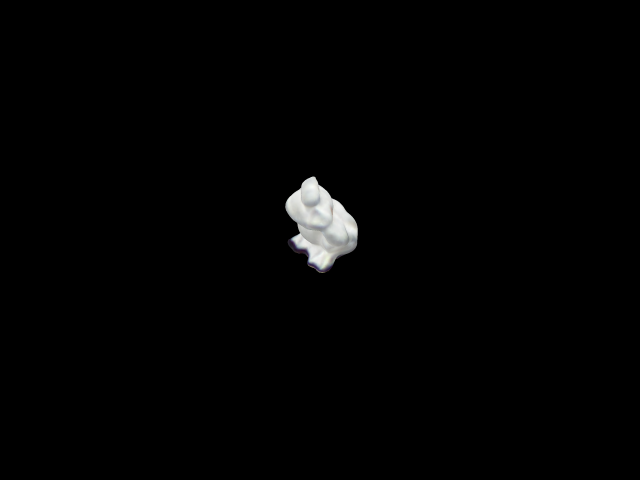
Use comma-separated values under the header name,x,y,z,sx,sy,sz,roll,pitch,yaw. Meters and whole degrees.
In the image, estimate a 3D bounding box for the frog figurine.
name,x,y,z,sx,sy,sz,roll,pitch,yaw
frog figurine,0.003,-0.043,0.850,0.123,0.156,0.140,-8,37,-11
